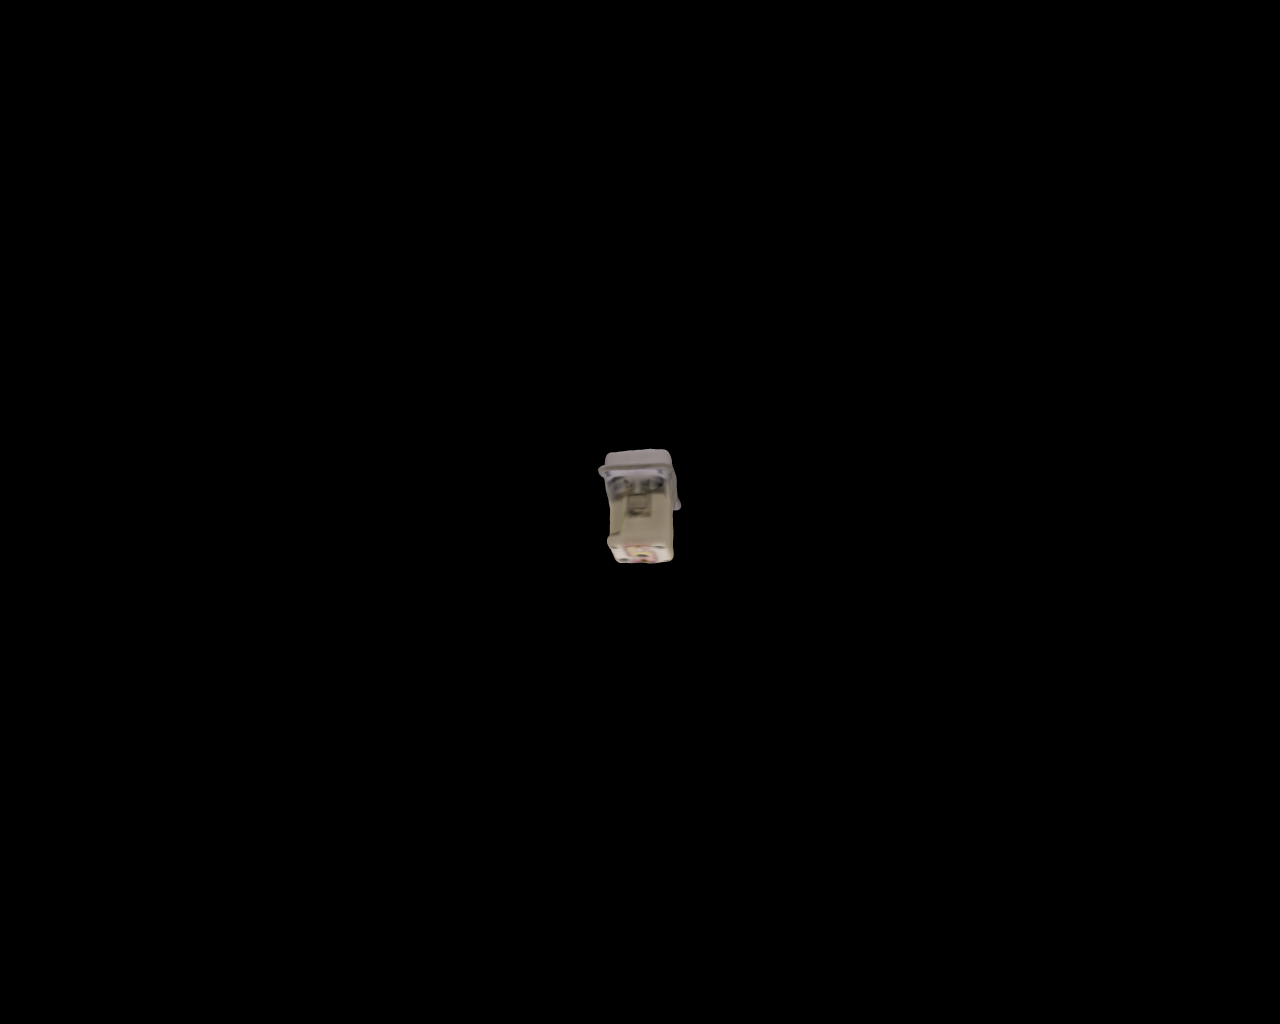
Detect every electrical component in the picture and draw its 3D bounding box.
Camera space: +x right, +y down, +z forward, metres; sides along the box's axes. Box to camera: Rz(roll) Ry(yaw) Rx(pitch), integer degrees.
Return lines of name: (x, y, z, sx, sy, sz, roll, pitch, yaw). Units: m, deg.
electrical component: (0.001, -0.003, 0.650, 0.042, 0.064, 0.081, -2, -18, 7)
